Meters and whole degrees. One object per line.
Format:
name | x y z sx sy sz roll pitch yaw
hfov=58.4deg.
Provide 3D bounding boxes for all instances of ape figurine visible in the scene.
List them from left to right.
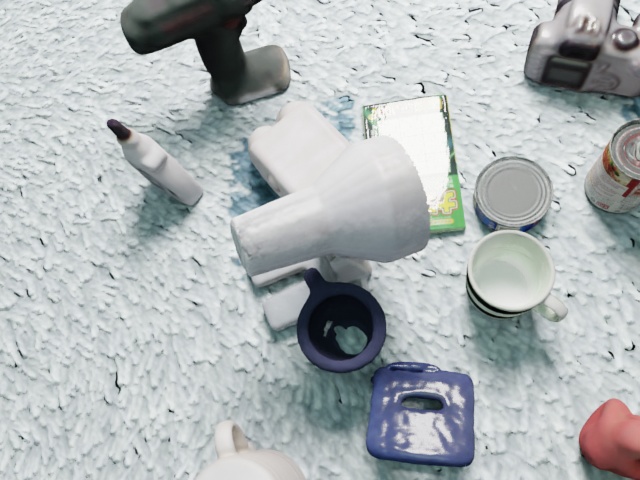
ape figurine | 0.291 0.190 0.542 0.076 0.092 0.078 -9 72 7

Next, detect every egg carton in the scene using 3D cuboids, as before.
egg carton | -0.016 -0.095 0.692 0.107 0.069 0.150 -41 71 -4

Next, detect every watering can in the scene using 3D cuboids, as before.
watering can | -0.071 0.259 0.529 0.101 0.194 0.172 -38 71 -2

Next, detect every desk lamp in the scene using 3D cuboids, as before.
desk lamp | 0.005 0.002 0.583 0.203 0.214 0.118 -25 71 2

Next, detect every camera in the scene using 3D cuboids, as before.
camera | 0.325 -0.255 0.665 0.143 0.101 0.137 15 76 14

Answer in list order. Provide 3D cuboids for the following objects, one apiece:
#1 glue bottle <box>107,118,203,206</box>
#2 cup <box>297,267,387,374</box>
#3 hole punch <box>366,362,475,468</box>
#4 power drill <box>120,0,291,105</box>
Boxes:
glue bottle | -0.199 -0.095 0.669 0.078 0.173 0.037 31 81 17
cup | 0.021 0.089 0.617 0.091 0.095 0.117 -32 71 0
hole punch | 0.100 0.175 0.580 0.108 0.091 0.101 2 74 10
power drill | -0.103 -0.253 0.681 0.229 0.209 0.075 -16 71 5
